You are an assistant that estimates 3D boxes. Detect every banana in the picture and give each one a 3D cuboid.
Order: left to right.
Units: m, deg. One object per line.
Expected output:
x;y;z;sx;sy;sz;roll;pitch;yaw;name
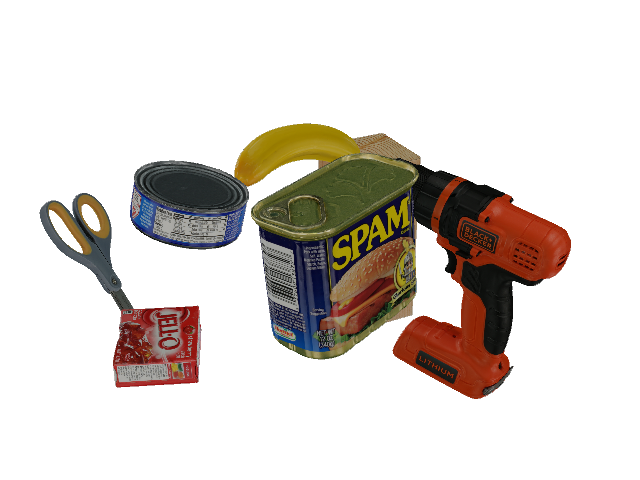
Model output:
-0.021;-0.090;1.095;0.197;0.037;0.070;-7;49;-44;banana

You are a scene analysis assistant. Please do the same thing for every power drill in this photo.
0.114;0.033;0.931;0.185;0.188;0.057;28;41;28;power drill

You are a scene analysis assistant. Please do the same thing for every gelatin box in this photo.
-0.146;0.094;0.962;0.073;0.030;0.089;-3;30;-2;gelatin box

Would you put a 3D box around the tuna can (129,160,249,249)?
-0.098;-0.027;0.793;0.086;0.034;0.086;11;25;-5;tuna can

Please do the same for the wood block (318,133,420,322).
0.054;-0.009;1.258;0.090;0.206;0.090;-13;30;-24;wood block

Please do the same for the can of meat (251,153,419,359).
0.012;0.008;0.617;0.058;0.084;0.101;19;37;37;can of meat

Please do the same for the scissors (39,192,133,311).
-0.221;0.029;1.144;0.016;0.201;0.096;-27;22;31;scissors
